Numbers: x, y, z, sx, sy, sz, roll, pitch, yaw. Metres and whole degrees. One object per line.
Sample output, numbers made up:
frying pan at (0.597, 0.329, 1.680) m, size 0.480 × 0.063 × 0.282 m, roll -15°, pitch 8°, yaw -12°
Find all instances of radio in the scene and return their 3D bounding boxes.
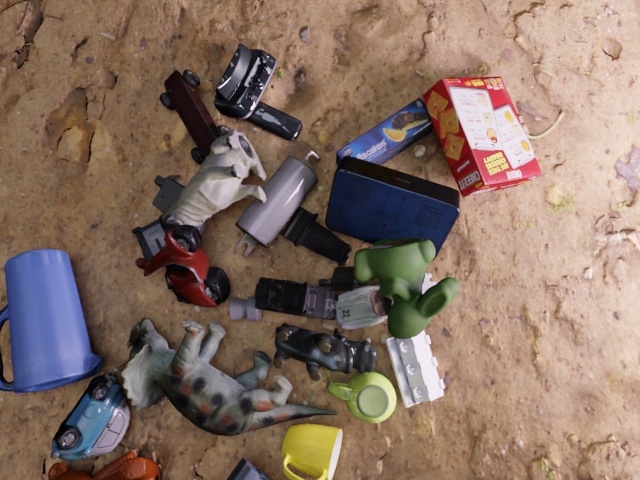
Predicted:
radio at (0.129, -0.056, 0.990) m, size 0.230 × 0.073 × 0.131 m, roll 19°, pitch 122°, yaw 5°

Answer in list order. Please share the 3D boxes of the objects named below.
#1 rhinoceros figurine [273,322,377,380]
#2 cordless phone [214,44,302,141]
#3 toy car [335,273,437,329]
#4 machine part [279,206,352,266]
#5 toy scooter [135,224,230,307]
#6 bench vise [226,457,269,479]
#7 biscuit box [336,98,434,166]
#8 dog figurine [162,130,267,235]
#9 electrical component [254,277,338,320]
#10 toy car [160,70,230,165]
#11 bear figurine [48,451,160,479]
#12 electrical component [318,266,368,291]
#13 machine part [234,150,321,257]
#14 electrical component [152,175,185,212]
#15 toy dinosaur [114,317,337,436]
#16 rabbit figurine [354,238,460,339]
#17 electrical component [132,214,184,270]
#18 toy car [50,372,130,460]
rhinoceros figurine at (0.006, 0.200, 0.963) m, size 0.190 × 0.112 × 0.073 m, roll 9°, pitch 96°, yaw 15°
cordless phone at (-0.106, -0.291, 1.075) m, size 0.184 × 0.089 × 0.146 m, roll 26°, pitch 80°, yaw -6°
toy car at (0.125, 0.114, 0.997) m, size 0.202 × 0.056 × 0.073 m, roll -14°, pitch 80°, yaw -1°
machine part at (-0.002, -0.003, 1.031) m, size 0.139 × 0.039 × 0.084 m, roll 35°, pitch 76°, yaw 8°
toy scooter at (-0.254, 0.058, 0.979) m, size 0.135 × 0.075 × 0.183 m, roll -16°, pitch 124°, yaw 12°
bench vise at (-0.050, 0.468, 0.893) m, size 0.240 × 0.224 × 0.129 m, roll 44°, pitch 63°, yaw -24°
biscuit box at (0.128, -0.192, 1.050) m, size 0.203 × 0.062 × 0.059 m, roll -34°, pitch 80°, yaw -5°
dog figurine at (-0.209, -0.105, 0.992) m, size 0.191 × 0.121 × 0.172 m, roll -24°, pitch 38°, yaw 17°
electrical component at (-0.050, 0.105, 0.962) m, size 0.134 × 0.114 × 0.058 m, roll 3°, pitch 77°, yaw 30°
toy car at (-0.244, -0.244, 1.065) m, size 0.089 × 0.053 × 0.202 m, roll -37°, pitch 78°, yaw 27°
bear figurine at (-0.378, 0.429, 0.914) m, size 0.196 × 0.132 × 0.120 m, roll -3°, pitch 76°, yaw -5°
electrical component at (0.045, 0.071, 1.005) m, size 0.094 × 0.063 × 0.021 m, roll -4°, pitch 116°, yaw 11°
machine part at (-0.082, -0.073, 1.024) m, size 0.079 × 0.079 × 0.243 m, roll 36°, pitch 83°, yaw 7°
electrical component at (-0.279, -0.085, 1.048) m, size 0.102 × 0.045 × 0.078 m, roll 26°, pitch 94°, yaw 7°
toy dinosaur at (-0.185, 0.268, 0.950) m, size 0.405 × 0.131 × 0.192 m, roll 35°, pitch 94°, yaw 2°
rabbit figurine at (0.155, 0.084, 0.920) m, size 0.159 × 0.121 × 0.170 m, roll -6°, pitch 98°, yaw 27°
electrical component at (-0.299, 0.020, 1.027) m, size 0.075 × 0.047 × 0.119 m, roll -25°, pitch 78°, yaw -3°
toy car at (-0.394, 0.323, 0.953) m, size 0.103 × 0.109 × 0.161 m, roll 38°, pitch 70°, yaw -16°
